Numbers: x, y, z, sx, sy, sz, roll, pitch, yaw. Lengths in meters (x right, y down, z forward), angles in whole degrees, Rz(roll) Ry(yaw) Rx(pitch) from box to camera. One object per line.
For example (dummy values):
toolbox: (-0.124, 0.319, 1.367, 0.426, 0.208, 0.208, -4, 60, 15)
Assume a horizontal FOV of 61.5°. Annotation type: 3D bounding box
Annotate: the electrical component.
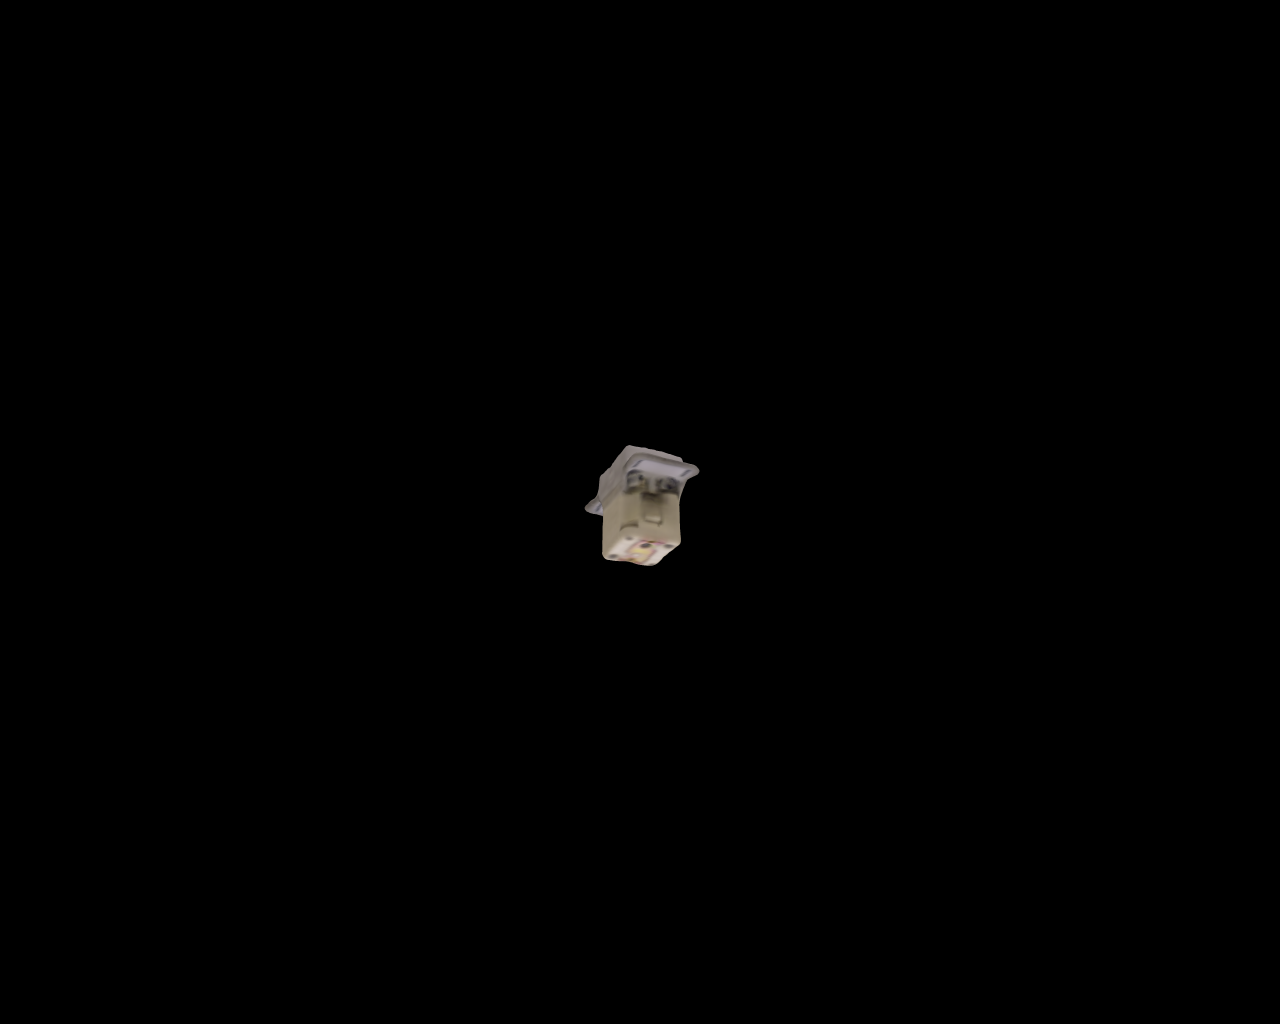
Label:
electrical component: (0.001, -0.003, 0.650, 0.042, 0.064, 0.081, 11, -29, -21)
